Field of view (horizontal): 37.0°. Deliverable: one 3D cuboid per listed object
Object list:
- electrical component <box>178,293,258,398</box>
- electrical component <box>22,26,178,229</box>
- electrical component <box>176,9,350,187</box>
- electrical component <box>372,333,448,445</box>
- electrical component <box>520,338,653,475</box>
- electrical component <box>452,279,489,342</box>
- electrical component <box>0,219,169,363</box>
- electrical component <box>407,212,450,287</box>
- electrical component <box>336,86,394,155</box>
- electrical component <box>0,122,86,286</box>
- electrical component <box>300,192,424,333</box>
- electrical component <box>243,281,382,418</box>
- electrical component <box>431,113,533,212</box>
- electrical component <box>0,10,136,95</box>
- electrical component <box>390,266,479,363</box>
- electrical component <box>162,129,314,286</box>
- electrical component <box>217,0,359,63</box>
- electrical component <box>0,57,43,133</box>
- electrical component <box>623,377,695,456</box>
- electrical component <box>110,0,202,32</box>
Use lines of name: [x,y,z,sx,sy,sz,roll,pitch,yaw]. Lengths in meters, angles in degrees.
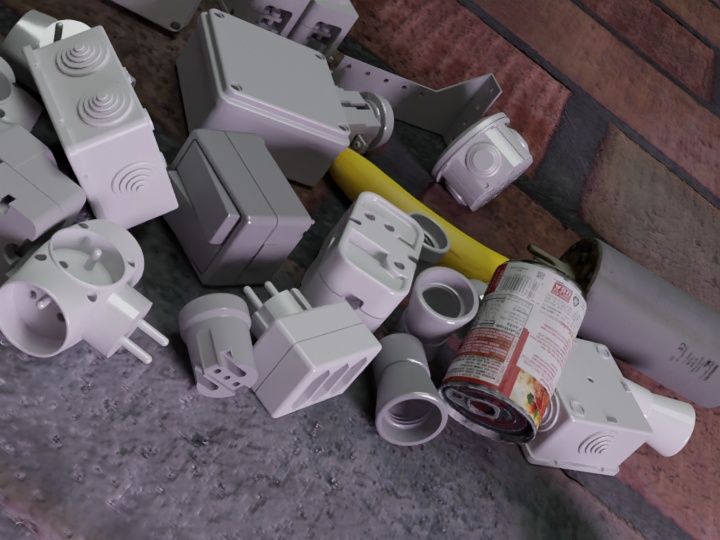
electrical component: [-0.078,0.042,0.598,0.040,0.040,0.046,12,46,-36]
electrical component: [-0.148,-0.080,0.623,0.048,0.099,0.099,-24,59,-11]
electrical component: [-0.073,-0.127,0.798,0.109,0.056,0.108,16,38,-32]
electrical component: [0.027,0.071,0.668,0.044,0.044,0.065,24,30,-23]
electrical component: [0.148,0.091,0.758,0.100,0.048,0.099,14,39,-33]
electrical component: [0.094,0.028,0.776,0.055,0.066,0.048,-9,91,-41]
electrical component: [-0.136,0.019,0.562,0.079,0.044,0.077,38,32,-1]
electrical component: [0.036,-0.013,0.775,0.040,0.046,0.040,26,34,-20]
electrical component: [-0.007,-0.120,0.868,0.055,0.048,0.066,-7,54,-40]
electrical component: [-0.199,-0.044,0.571,0.089,0.050,0.055,39,32,-1]
electrical component: [0.000,0.000,0.710,0.054,0.059,0.095,34,32,-9]
electrical component: [-0.040,0.037,0.634,0.066,0.047,0.076,-13,59,-52]
electrical component: [0.105,-0.091,0.913,0.051,0.080,0.080,51,33,9]
electrical component: [-0.183,-0.131,0.675,0.077,0.079,0.044,34,68,-8]
electrical component: [0.045,0.034,0.708,0.044,0.065,0.044,11,52,-15]
electrical component: [-0.086,-0.044,0.675,0.061,0.061,0.096,-1,50,-46]
electrical component: [-0.085,-0.281,0.975,0.105,0.060,0.186,7,44,-40]
electrical component: [-0.224,-0.103,0.625,0.077,0.044,0.079,28,33,-17]
electrical component: [0.213,0.107,0.811,0.065,0.044,0.044,27,34,-11]
electrical component: [-0.169,-0.245,0.826,0.113,0.078,0.057,25,32,-22]
